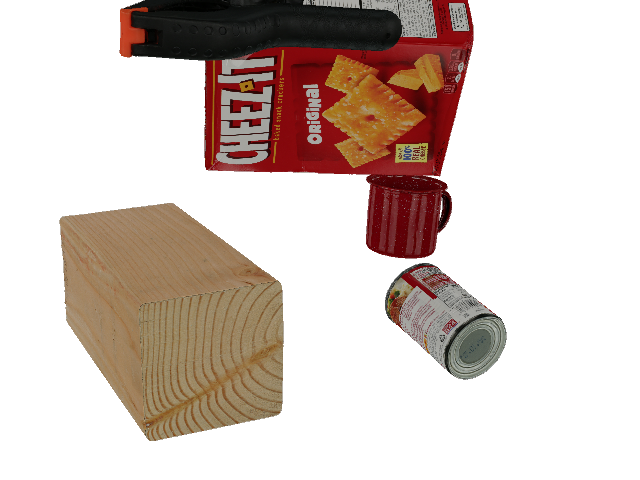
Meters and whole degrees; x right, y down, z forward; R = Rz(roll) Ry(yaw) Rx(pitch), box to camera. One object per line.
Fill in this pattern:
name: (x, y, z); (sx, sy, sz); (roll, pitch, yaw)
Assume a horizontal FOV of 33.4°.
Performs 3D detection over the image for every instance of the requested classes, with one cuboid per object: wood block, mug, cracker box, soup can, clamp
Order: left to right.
wood block: (-0.107, 0.045, 0.721); (0.090, 0.090, 0.206); (-8, 19, -25)
clamp: (-0.049, -0.140, 0.666); (0.171, 0.039, 0.120); (-6, 21, -26)
cracker box: (0.009, -0.129, 0.902); (0.213, 0.072, 0.164); (0, -37, -6)
mug: (0.105, -0.030, 1.233); (0.117, 0.081, 0.093); (-8, 20, -38)
soup can: (0.115, 0.073, 0.980); (0.068, 0.068, 0.102); (0, 26, -32)
